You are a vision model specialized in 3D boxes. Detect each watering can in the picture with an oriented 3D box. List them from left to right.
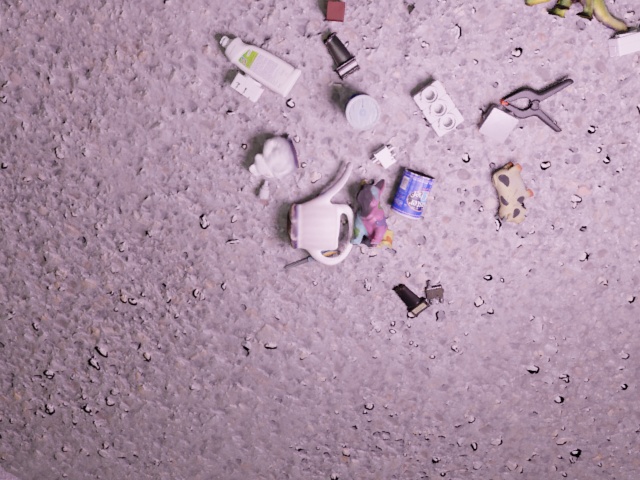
[{"bbox_3d":[0.005,-0.084,1.676,0.224,0.105,0.343,2,104,-2],"label":"watering can"}]

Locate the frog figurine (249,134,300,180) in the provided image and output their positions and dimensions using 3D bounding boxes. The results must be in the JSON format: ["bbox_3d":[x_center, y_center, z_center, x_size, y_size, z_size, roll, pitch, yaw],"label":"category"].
[{"bbox_3d":[-0.150,-0.252,1.626,0.160,0.125,0.134,-20,125,-4],"label":"frog figurine"}]

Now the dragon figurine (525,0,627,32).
[{"bbox_3d":[0.739,-0.760,1.473,0.410,0.123,0.241,9,100,-17],"label":"dragon figurine"}]
